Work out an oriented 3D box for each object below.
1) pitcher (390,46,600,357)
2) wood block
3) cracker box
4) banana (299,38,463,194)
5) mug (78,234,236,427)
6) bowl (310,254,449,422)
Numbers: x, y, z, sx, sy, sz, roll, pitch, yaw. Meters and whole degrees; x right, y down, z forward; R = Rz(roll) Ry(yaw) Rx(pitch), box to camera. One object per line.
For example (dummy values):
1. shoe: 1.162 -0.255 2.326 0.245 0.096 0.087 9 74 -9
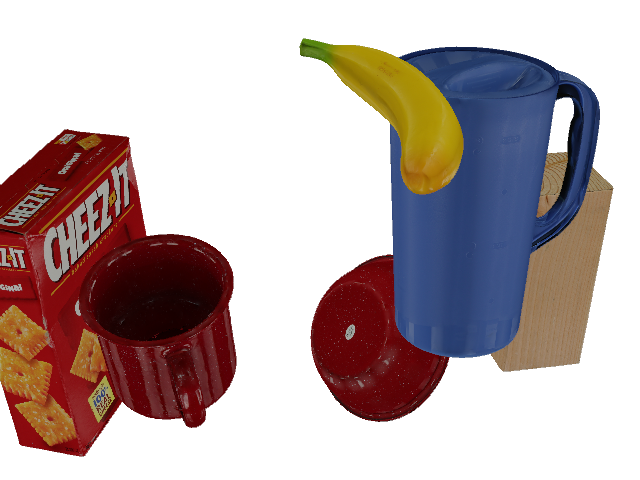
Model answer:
1. pitcher: 0.129 -0.030 0.880 0.149 0.243 0.144 17 32 31
2. wood block: 0.224 0.023 1.096 0.090 0.206 0.090 -5 30 -12
3. cracker box: -0.201 0.041 0.874 0.072 0.214 0.164 7 33 17
4. banana: 0.049 -0.078 0.663 0.069 0.037 0.198 -9 33 -18
5. mug: -0.091 0.064 0.655 0.093 0.081 0.117 -18 46 -14
6. bowl: 0.044 0.088 1.008 0.162 0.162 0.055 0 -11 42
